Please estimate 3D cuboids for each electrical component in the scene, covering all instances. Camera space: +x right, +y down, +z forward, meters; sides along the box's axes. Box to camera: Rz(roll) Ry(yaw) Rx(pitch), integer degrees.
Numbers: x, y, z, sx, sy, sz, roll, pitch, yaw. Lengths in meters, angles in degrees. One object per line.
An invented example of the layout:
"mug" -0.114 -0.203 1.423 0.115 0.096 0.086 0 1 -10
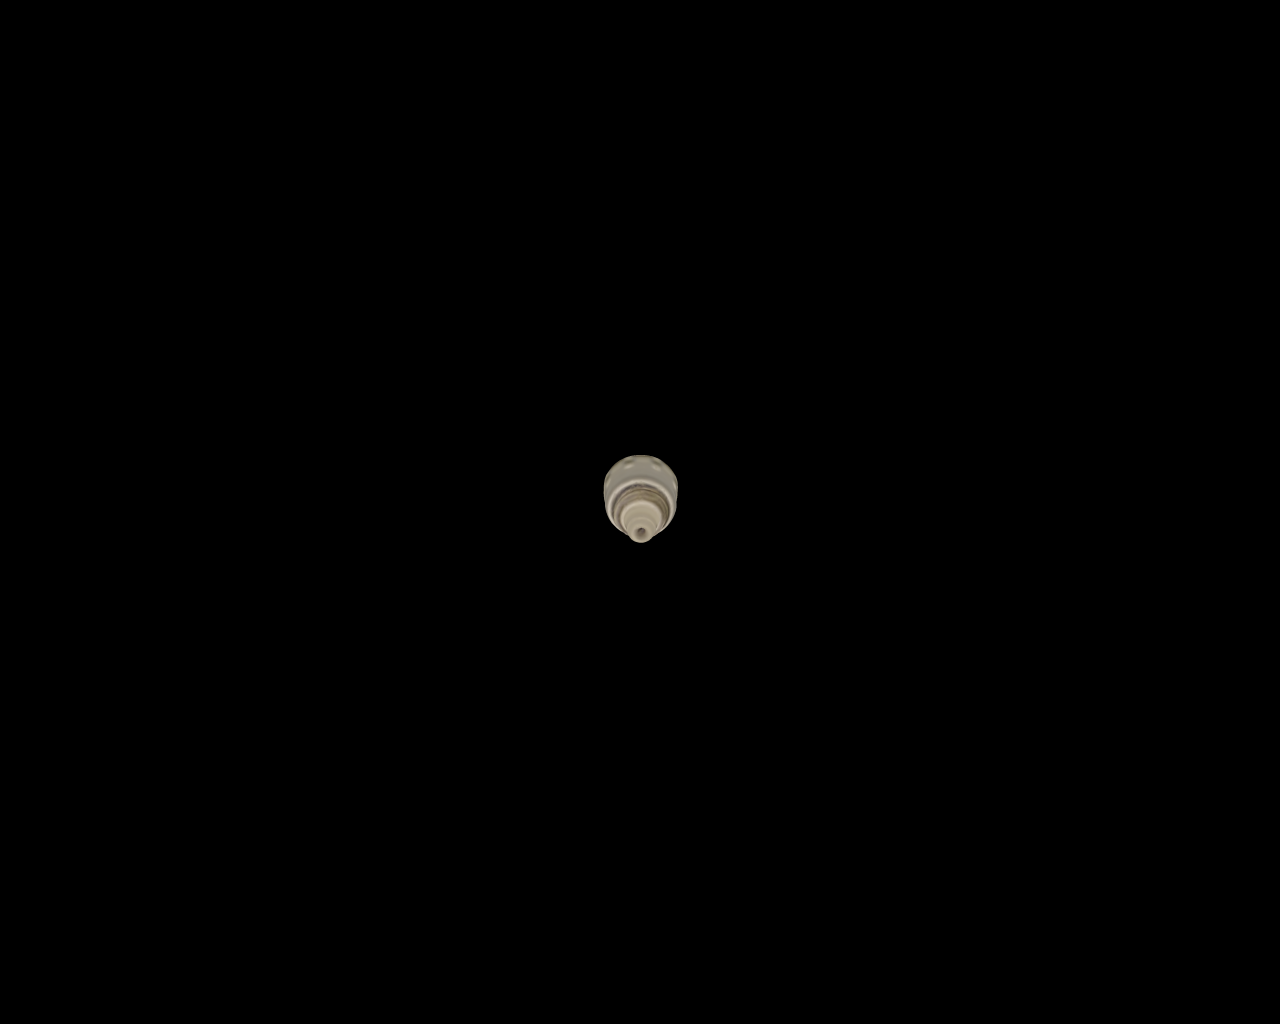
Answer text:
"electrical component" 0.001 -0.003 0.650 0.048 0.048 0.062 0 30 0
